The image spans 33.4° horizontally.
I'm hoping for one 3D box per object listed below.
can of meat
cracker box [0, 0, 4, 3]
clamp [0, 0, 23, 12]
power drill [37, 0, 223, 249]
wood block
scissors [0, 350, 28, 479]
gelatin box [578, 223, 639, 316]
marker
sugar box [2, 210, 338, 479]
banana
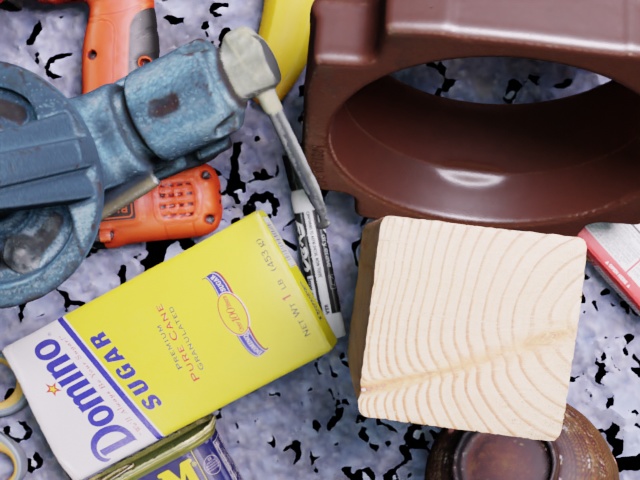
[{"bbox_3d":[-0.089,0.166,0.635,0.102,0.057,0.084,-28,92,1],"label":"can of meat"},{"bbox_3d":[-0.178,-0.235,0.573,0.164,0.072,0.213,38,52,0],"label":"cracker box"},{"bbox_3d":[-0.265,-0.138,0.592,0.171,0.039,0.120,35,78,5],"label":"clamp"},{"bbox_3d":[-0.156,-0.084,0.637,0.184,0.057,0.188,-5,93,-3],"label":"power drill"},{"bbox_3d":[0.065,0.038,0.557,0.091,0.206,0.090,8,90,0],"label":"wood block"},{"bbox_3d":[-0.263,0.085,0.657,0.202,0.016,0.096,29,89,1],"label":"scissors"},{"bbox_3d":[0.207,-0.006,0.644,0.089,0.030,0.073,-42,88,1],"label":"gelatin box"},{"bbox_3d":[-0.004,0.001,0.652,0.020,0.020,0.121,-11,90,1],"label":"marker"},{"bbox_3d":[-0.089,0.063,0.631,0.176,0.048,0.093,-29,88,5],"label":"sugar box"},{"bbox_3d":[-0.026,-0.180,0.627,0.069,0.037,0.198,-16,111,-12],"label":"banana"}]
